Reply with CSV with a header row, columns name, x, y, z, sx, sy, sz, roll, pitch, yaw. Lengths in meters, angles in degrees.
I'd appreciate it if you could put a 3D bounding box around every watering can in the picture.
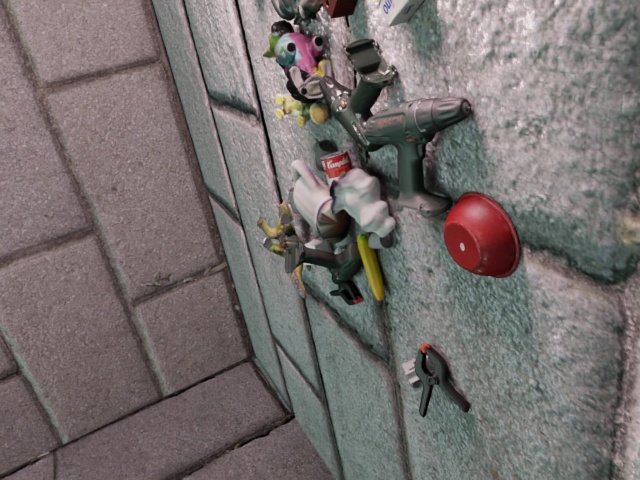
name,x,y,z,sx,sy,sz,roll,pitch,yaw
watering can,0.004,-0.073,1.442,0.228,0.104,0.340,49,166,40

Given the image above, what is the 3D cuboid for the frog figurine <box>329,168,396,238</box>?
name,x,y,z,sx,sy,sz,roll,pitch,yaw
frog figurine,0.109,-0.086,1.178,0.160,0.125,0.134,25,132,16

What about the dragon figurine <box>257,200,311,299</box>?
name,x,y,z,sx,sy,sz,roll,pitch,yaw
dragon figurine,-0.079,0.033,1.707,0.240,0.121,0.418,34,-149,-59
